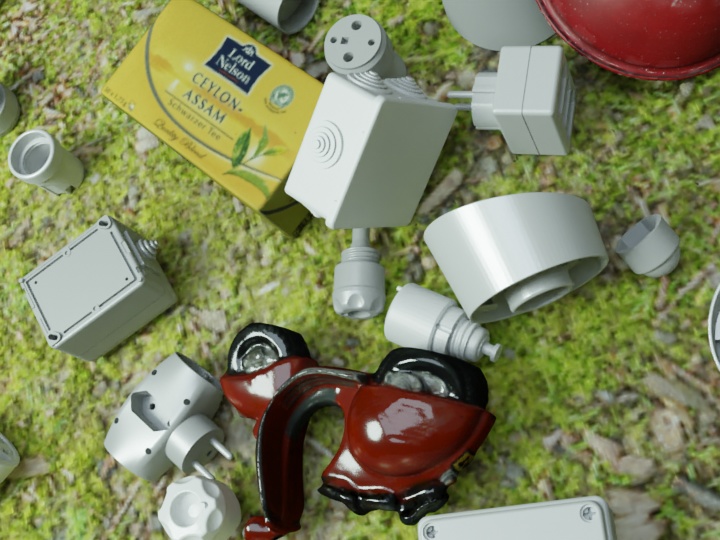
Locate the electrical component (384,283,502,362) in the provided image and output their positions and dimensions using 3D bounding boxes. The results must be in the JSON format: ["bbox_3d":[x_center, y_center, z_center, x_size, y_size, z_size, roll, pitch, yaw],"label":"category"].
[{"bbox_3d":[0.052,0.037,0.677,0.078,0.040,0.040,23,82,23],"label":"electrical component"}]

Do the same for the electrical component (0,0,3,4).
[{"bbox_3d":[-0.359,-0.242,0.902,0.109,0.056,0.108,26,83,24],"label":"electrical component"}]

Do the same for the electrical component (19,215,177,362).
[{"bbox_3d":[-0.175,0.011,0.753,0.096,0.061,0.061,-36,65,6],"label":"electrical component"}]

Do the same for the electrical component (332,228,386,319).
[{"bbox_3d":[0.000,0.000,0.711,0.035,0.035,0.061,-5,69,18],"label":"electrical component"}]

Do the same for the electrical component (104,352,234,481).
[{"bbox_3d":[-0.117,0.108,0.712,0.079,0.043,0.077,37,88,25],"label":"electrical component"}]

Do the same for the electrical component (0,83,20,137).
[{"bbox_3d":[-0.302,-0.133,0.847,0.045,0.055,0.045,-6,71,17],"label":"electrical component"}]

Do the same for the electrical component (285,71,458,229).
[{"bbox_3d":[0.006,-0.077,0.691,0.048,0.100,0.099,34,112,30],"label":"electrical component"}]

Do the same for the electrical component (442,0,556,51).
[{"bbox_3d":[0.099,-0.208,0.740,0.099,0.064,0.099,-12,56,19],"label":"electrical component"}]

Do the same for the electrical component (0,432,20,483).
[{"bbox_3d":[-0.276,0.137,0.753,0.055,0.055,0.047,40,93,25],"label":"electrical component"}]

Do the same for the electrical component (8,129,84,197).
[{"bbox_3d":[-0.236,-0.079,0.812,0.040,0.046,0.040,-6,71,17],"label":"electrical component"}]

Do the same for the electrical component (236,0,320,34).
[{"bbox_3d":[-0.073,-0.213,0.800,0.081,0.043,0.043,38,88,25],"label":"electrical component"}]

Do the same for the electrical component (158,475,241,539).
[{"bbox_3d":[-0.096,0.154,0.679,0.043,0.062,0.043,-6,71,18],"label":"electrical component"}]

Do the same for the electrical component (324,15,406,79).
[{"bbox_3d":[0.004,-0.145,0.745,0.045,0.055,0.045,-6,71,17],"label":"electrical component"}]

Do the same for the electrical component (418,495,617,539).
[{"bbox_3d":[0.095,0.189,0.605,0.109,0.056,0.108,-11,70,16],"label":"electrical component"}]

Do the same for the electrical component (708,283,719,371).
[{"bbox_3d":[0.246,0.036,0.597,0.099,0.064,0.099,-6,71,17],"label":"electrical component"}]

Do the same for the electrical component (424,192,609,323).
[{"bbox_3d":[0.096,-0.010,0.647,0.099,0.099,0.064,-25,73,10],"label":"electrical component"}]

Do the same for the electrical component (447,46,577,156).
[{"bbox_3d":[0.095,-0.109,0.695,0.077,0.066,0.047,4,74,21],"label":"electrical component"}]
